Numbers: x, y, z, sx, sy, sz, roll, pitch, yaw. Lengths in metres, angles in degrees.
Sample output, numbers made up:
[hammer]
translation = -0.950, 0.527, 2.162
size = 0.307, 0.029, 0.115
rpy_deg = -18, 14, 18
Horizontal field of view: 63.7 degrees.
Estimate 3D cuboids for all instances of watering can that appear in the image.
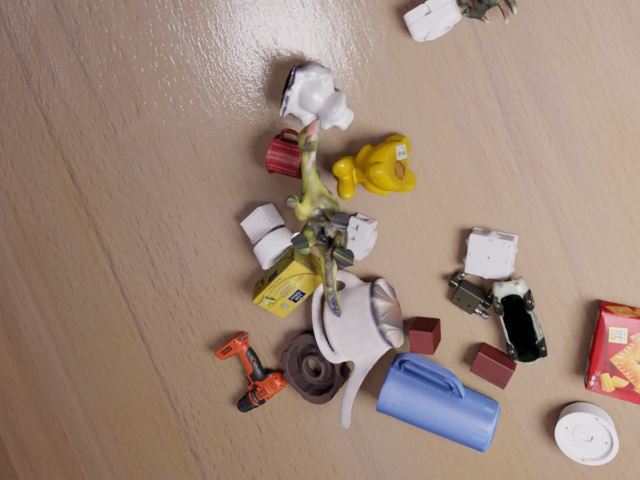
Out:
[watering can]
translation = 0.089, 0.226, 1.152
size = 0.222, 0.104, 0.352
rpy_deg = -23, 71, 31

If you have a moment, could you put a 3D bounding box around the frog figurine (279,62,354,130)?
[frog figurine]
translation = 0.000, -0.308, 1.120
size = 0.159, 0.124, 0.136
rpy_deg = 14, 102, -14

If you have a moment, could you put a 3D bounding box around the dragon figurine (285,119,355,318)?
[dragon figurine]
translation = 0.003, -0.055, 1.098
size = 0.122, 0.248, 0.401
rpy_deg = -5, 125, 3
